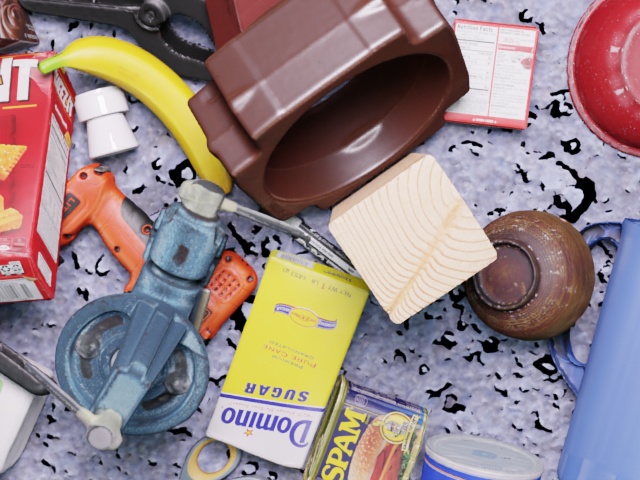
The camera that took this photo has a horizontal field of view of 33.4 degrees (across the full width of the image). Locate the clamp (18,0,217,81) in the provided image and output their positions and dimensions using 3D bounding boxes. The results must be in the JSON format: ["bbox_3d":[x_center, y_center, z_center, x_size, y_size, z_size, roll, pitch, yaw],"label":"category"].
[{"bbox_3d":[-0.137,-0.205,0.891,0.210,0.036,0.165,30,134,-10],"label":"clamp"}]

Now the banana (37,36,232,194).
[{"bbox_3d":[-0.143,-0.116,0.915,0.197,0.037,0.069,35,82,-22],"label":"banana"}]

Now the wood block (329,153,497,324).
[{"bbox_3d":[0.068,-0.008,0.849,0.091,0.206,0.090,-34,94,4],"label":"wood block"}]

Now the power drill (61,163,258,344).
[{"bbox_3d":[-0.176,0.040,0.939,0.187,0.057,0.184,43,92,-5],"label":"power drill"}]

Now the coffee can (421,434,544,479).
[{"bbox_3d":[0.131,0.251,0.924,0.103,0.103,0.140,9,96,1],"label":"coffee can"}]

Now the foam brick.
[{"bbox_3d":[-0.054,-0.175,0.863,0.051,0.053,0.078,-26,120,-27],"label":"foam brick"}]

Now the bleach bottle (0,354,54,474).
[{"bbox_3d":[-0.371,0.109,0.950,0.251,0.068,0.102,24,94,2],"label":"bleach bottle"}]

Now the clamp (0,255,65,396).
[{"bbox_3d":[-0.295,0.076,0.900,0.171,0.039,0.120,-6,83,7],"label":"clamp"}]

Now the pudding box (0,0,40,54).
[{"bbox_3d":[-0.286,-0.203,0.890,0.039,0.113,0.090,-21,94,7],"label":"pudding box"}]

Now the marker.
[{"bbox_3d":[-0.006,0.001,0.946,0.121,0.020,0.020,38,95,-2],"label":"marker"}]

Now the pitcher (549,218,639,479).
[{"bbox_3d":[0.277,0.106,0.901,0.145,0.149,0.243,14,99,-15],"label":"pitcher"}]

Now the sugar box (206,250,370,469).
[{"bbox_3d":[-0.028,0.105,0.935,0.093,0.048,0.176,20,100,2],"label":"sugar box"}]

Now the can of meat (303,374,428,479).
[{"bbox_3d":[0.041,0.182,0.944,0.084,0.057,0.102,20,96,-2],"label":"can of meat"}]

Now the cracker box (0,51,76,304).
[{"bbox_3d":[-0.295,-0.051,0.870,0.164,0.072,0.213,-4,57,2],"label":"cracker box"}]

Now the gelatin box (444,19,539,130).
[{"bbox_3d":[0.146,-0.143,0.922,0.073,0.030,0.089,6,96,3],"label":"gelatin box"}]

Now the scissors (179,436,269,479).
[{"bbox_3d":[-0.143,0.235,0.976,0.202,0.016,0.096,-12,93,3],"label":"scissors"}]

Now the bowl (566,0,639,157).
[{"bbox_3d":[0.294,-0.149,0.903,0.162,0.055,0.162,0,96,3],"label":"bowl"}]
